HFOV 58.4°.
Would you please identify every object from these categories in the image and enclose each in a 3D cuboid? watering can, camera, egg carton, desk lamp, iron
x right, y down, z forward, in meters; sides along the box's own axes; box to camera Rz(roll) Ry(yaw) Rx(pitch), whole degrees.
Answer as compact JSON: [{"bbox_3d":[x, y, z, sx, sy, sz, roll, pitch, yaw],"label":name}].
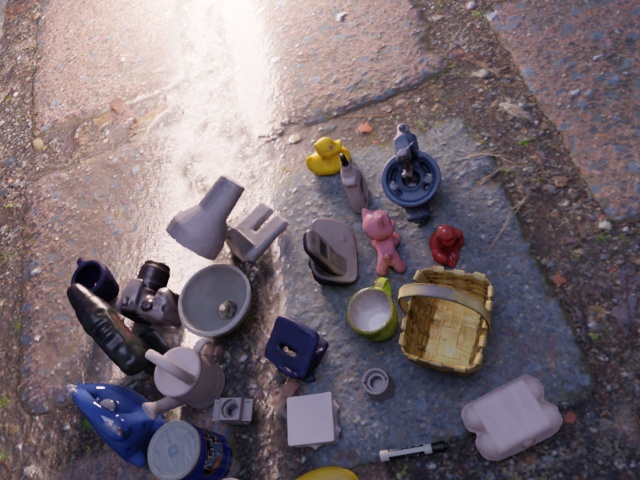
[{"bbox_3d":[-0.272,0.266,1.110,0.100,0.194,0.173,4,65,20],"label":"watering can"},{"bbox_3d":[-0.374,0.114,1.279,0.142,0.101,0.137,4,65,20],"label":"camera"},{"bbox_3d":[0.323,0.302,0.969,0.150,0.069,0.107,-29,58,2],"label":"egg carton"},{"bbox_3d":[-0.201,-0.036,1.234,0.117,0.214,0.203,38,80,30],"label":"desk lamp"},{"bbox_3d":[-0.436,0.345,1.155,0.257,0.142,0.119,24,73,27],"label":"iron"}]

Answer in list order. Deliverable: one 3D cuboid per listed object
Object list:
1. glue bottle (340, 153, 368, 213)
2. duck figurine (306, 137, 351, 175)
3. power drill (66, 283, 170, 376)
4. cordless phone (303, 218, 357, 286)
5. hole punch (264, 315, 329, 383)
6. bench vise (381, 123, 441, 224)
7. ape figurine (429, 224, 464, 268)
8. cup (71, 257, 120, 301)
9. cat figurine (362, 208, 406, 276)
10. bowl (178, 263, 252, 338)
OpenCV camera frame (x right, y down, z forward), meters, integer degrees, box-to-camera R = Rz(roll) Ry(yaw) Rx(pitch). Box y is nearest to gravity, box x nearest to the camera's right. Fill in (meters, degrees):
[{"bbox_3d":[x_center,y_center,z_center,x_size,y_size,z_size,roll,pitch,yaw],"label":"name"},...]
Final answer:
[{"bbox_3d":[0.068,-0.129,1.217,0.037,0.173,0.078,-8,61,15],"label":"glue bottle"},{"bbox_3d":[0.012,-0.202,1.325,0.104,0.086,0.077,-16,60,10],"label":"duck figurine"},{"bbox_3d":[-0.407,0.198,1.182,0.076,0.209,0.229,-46,59,-8],"label":"power drill"},{"bbox_3d":[0.011,0.004,1.159,0.094,0.185,0.147,-13,60,12],"label":"cordless phone"},{"bbox_3d":[-0.050,0.214,1.125,0.108,0.091,0.101,23,72,27],"label":"hole punch"},{"bbox_3d":[0.167,-0.162,1.174,0.121,0.220,0.207,-27,58,4],"label":"bench vise"},{"bbox_3d":[0.250,0.002,1.136,0.078,0.092,0.076,-35,58,-1],"label":"ape figurine"},{"bbox_3d":[-0.521,0.097,1.340,0.092,0.095,0.117,-39,58,-4],"label":"cup"},{"bbox_3d":[0.126,-0.005,1.166,0.067,0.118,0.127,-16,60,10],"label":"cat figurine"},{"bbox_3d":[-0.214,0.138,1.229,0.167,0.075,0.167,-8,61,15],"label":"bowl"}]
